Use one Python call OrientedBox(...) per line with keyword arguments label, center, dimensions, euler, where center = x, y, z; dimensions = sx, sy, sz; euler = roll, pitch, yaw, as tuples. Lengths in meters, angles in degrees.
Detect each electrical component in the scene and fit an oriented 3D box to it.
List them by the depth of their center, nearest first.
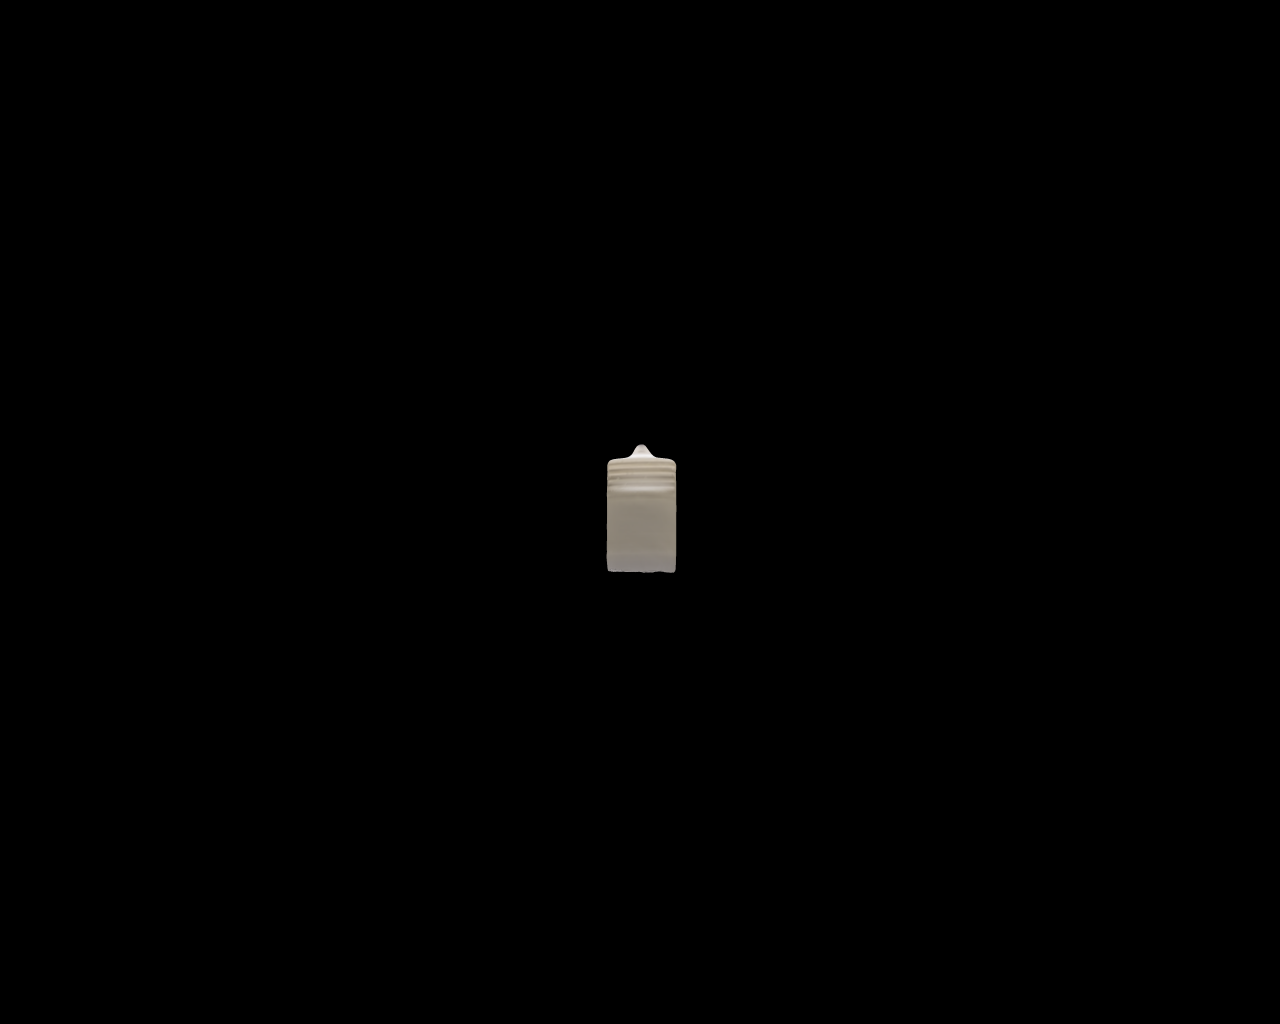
OrientedBox(label="electrical component", center=(0.001, -0.003, 0.650), dimensions=(0.043, 0.081, 0.043), euler=(0, -4, 0))
